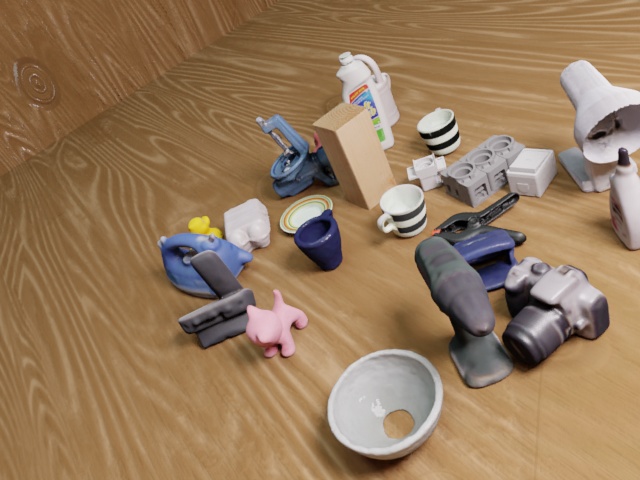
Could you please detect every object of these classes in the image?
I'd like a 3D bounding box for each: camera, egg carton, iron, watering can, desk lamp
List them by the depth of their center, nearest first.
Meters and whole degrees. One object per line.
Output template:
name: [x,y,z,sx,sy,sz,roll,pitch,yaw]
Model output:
camera: [0.312,0.099,0.817,0.137,0.101,0.142,-39,36,-16]
desk lamp: [0.473,-0.187,0.976,0.118,0.214,0.203,-21,35,10]
iron: [-0.281,0.037,1.253,0.257,0.142,0.119,1,44,34]
egg carton: [-0.167,-0.031,1.327,0.107,0.070,0.150,-25,35,3]
watering can: [0.127,-0.380,1.468,0.100,0.194,0.173,-8,39,25]

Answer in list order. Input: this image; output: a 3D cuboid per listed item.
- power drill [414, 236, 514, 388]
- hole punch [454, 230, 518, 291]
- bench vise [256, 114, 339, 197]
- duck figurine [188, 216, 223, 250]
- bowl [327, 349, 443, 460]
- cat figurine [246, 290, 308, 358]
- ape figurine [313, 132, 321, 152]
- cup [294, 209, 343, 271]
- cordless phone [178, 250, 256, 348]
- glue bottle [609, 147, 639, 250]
power drill: [0.201,0.104,0.790,0.075,0.209,0.229,-25,35,3]
hole punch: [0.266,0.023,0.952,0.108,0.091,0.101,-20,36,10]
bench vise: [-0.046,-0.221,1.358,0.207,0.220,0.121,-28,35,-1]
duck figurine: [-0.284,-0.011,1.363,0.077,0.086,0.105,-4,41,30]
bowl: [0.099,0.240,0.801,0.167,0.075,0.167,-18,36,14]
cat figurine: [-0.085,0.146,1.005,0.067,0.118,0.128,-7,40,27]
ape figurine: [0.013,-0.244,1.460,0.078,0.092,0.076,-31,35,-5]
cup: [0.010,0.004,1.142,0.091,0.095,0.118,-3,42,31]
cordless phone: [-0.216,0.103,1.087,0.147,0.185,0.094,-27,35,1]
glue bottle: [0.464,-0.069,0.867,0.037,0.173,0.078,-21,35,9]
